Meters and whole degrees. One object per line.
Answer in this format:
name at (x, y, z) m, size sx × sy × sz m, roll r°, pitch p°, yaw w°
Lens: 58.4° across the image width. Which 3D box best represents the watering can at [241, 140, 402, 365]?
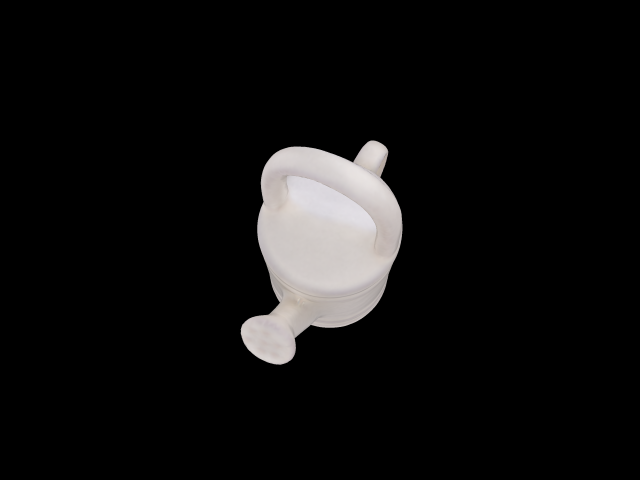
watering can at (0.006, 0.002, 0.400) m, size 0.101 × 0.194 × 0.173 m, roll 5°, pitch 71°, yaw 2°
